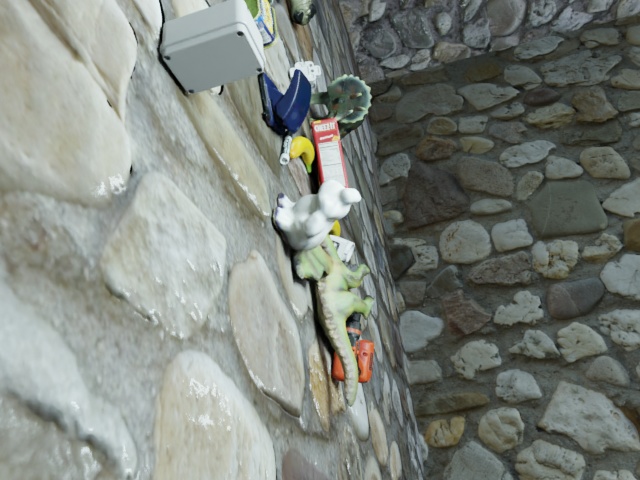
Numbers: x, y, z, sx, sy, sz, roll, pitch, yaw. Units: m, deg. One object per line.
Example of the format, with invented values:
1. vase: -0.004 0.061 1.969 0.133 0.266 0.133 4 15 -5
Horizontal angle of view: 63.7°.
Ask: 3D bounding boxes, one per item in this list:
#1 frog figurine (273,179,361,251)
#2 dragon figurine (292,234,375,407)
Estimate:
1. frog figurine: 0.003 -0.048 0.956 0.138 0.159 0.122 -43 121 -76
2. dragon figurine: 0.007 0.103 1.055 0.239 0.121 0.421 46 28 -36
